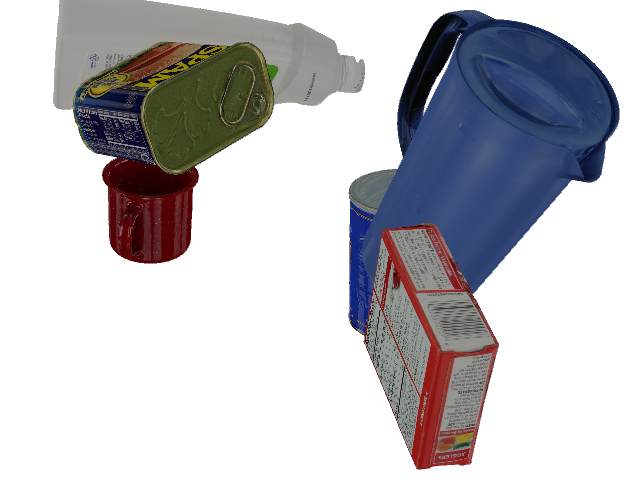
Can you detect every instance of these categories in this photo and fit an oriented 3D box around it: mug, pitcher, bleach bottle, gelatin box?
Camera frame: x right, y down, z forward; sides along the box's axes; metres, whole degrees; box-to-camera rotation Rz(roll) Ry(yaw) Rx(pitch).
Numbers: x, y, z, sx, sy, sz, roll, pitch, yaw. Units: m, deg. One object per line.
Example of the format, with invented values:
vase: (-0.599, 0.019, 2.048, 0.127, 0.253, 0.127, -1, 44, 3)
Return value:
mug: (-0.170, -0.025, 1.044, 0.093, 0.081, 0.117, 10, 32, 6)
pitcher: (0.118, -0.056, 0.868, 0.145, 0.149, 0.243, 22, -44, -6)
bleach bottle: (-0.089, -0.144, 0.881, 0.250, 0.068, 0.103, 4, -29, -13)
gelatin box: (0.049, 0.047, 0.488, 0.030, 0.073, 0.089, -4, 37, -13)

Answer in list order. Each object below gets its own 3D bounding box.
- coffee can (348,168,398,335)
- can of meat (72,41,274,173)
coffee can: (0.078, 0.014, 1.036, 0.103, 0.140, 0.103, 0, 26, 0)
can of meat: (-0.095, -0.089, 0.681, 0.084, 0.057, 0.101, 13, 38, 43)
